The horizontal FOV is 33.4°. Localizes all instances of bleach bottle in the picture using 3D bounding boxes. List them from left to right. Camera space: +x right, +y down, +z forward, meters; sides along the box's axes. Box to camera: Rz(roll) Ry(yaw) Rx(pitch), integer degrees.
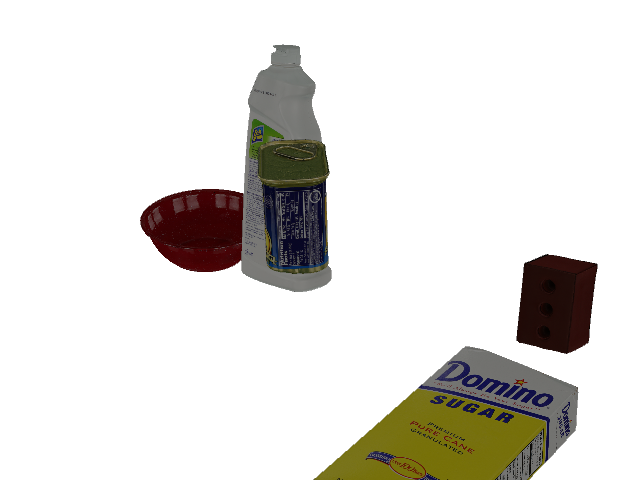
[{"bbox_3d":[-0.034,-0.079,1.131,0.103,0.251,0.067,16,21,37],"label":"bleach bottle"}]

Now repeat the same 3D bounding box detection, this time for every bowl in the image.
[{"bbox_3d":[-0.143,-0.006,1.333,0.162,0.055,0.162,1,29,-1],"label":"bowl"}]

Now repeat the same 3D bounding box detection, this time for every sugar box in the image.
[{"bbox_3d":[0.086,0.139,0.702,0.093,0.048,0.175,20,41,35],"label":"sugar box"}]

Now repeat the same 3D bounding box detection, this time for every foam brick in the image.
[{"bbox_3d":[0.216,0.057,0.976,0.053,0.078,0.051,12,17,34],"label":"foam brick"}]

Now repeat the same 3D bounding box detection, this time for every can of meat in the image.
[{"bbox_3d":[-0.022,-0.029,0.892,0.057,0.084,0.102,-3,23,-2],"label":"can of meat"}]
